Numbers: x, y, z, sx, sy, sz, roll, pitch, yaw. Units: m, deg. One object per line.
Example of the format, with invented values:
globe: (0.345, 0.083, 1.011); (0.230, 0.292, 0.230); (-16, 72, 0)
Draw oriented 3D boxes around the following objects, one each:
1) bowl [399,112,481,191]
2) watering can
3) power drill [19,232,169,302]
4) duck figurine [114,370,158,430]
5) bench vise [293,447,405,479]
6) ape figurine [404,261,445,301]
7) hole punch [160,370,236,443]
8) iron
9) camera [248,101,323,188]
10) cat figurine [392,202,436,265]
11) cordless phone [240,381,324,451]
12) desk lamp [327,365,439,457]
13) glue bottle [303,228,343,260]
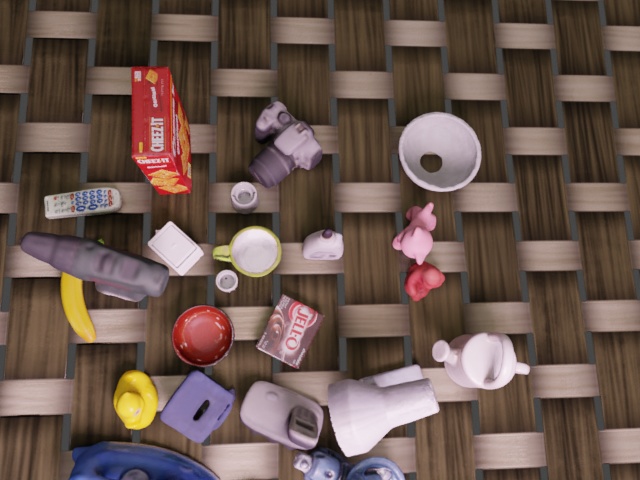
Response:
bowl: (0.235, -0.169, 1.159); (0.167, 0.074, 0.167); (1, 78, -5)
watering can: (0.288, 0.216, 1.019); (0.173, 0.194, 0.101); (-10, 79, -7)
power drill: (-0.369, 0.050, 0.991); (0.229, 0.208, 0.076); (14, 77, -1)
duck figurine: (-0.330, 0.282, 1.007); (0.077, 0.086, 0.104); (-9, 79, -6)
bench vise: (0.056, 0.419, 0.941); (0.207, 0.219, 0.121); (6, 77, -3)
ape figurine: (0.203, 0.074, 1.095); (0.078, 0.092, 0.076); (-2, 78, -5)
hole punch: (-0.212, 0.293, 1.012); (0.101, 0.091, 0.109); (35, 77, 3)
iron: (-0.300, 0.408, 0.953); (0.258, 0.141, 0.119); (4, 77, -4)
camera: (-0.084, -0.181, 1.121); (0.143, 0.101, 0.137); (45, 78, 5)
cat figurine: (0.189, -0.014, 1.100); (0.067, 0.117, 0.128); (25, 77, 1)
cordless phone: (-0.065, 0.304, 0.974); (0.147, 0.185, 0.094); (20, 77, 0)
desk lamp: (0.109, 0.280, 0.980); (0.203, 0.213, 0.118); (-15, 79, -8)
glue bottle: (0.010, 0.004, 1.052); (0.078, 0.173, 0.037); (2, 77, -4)
